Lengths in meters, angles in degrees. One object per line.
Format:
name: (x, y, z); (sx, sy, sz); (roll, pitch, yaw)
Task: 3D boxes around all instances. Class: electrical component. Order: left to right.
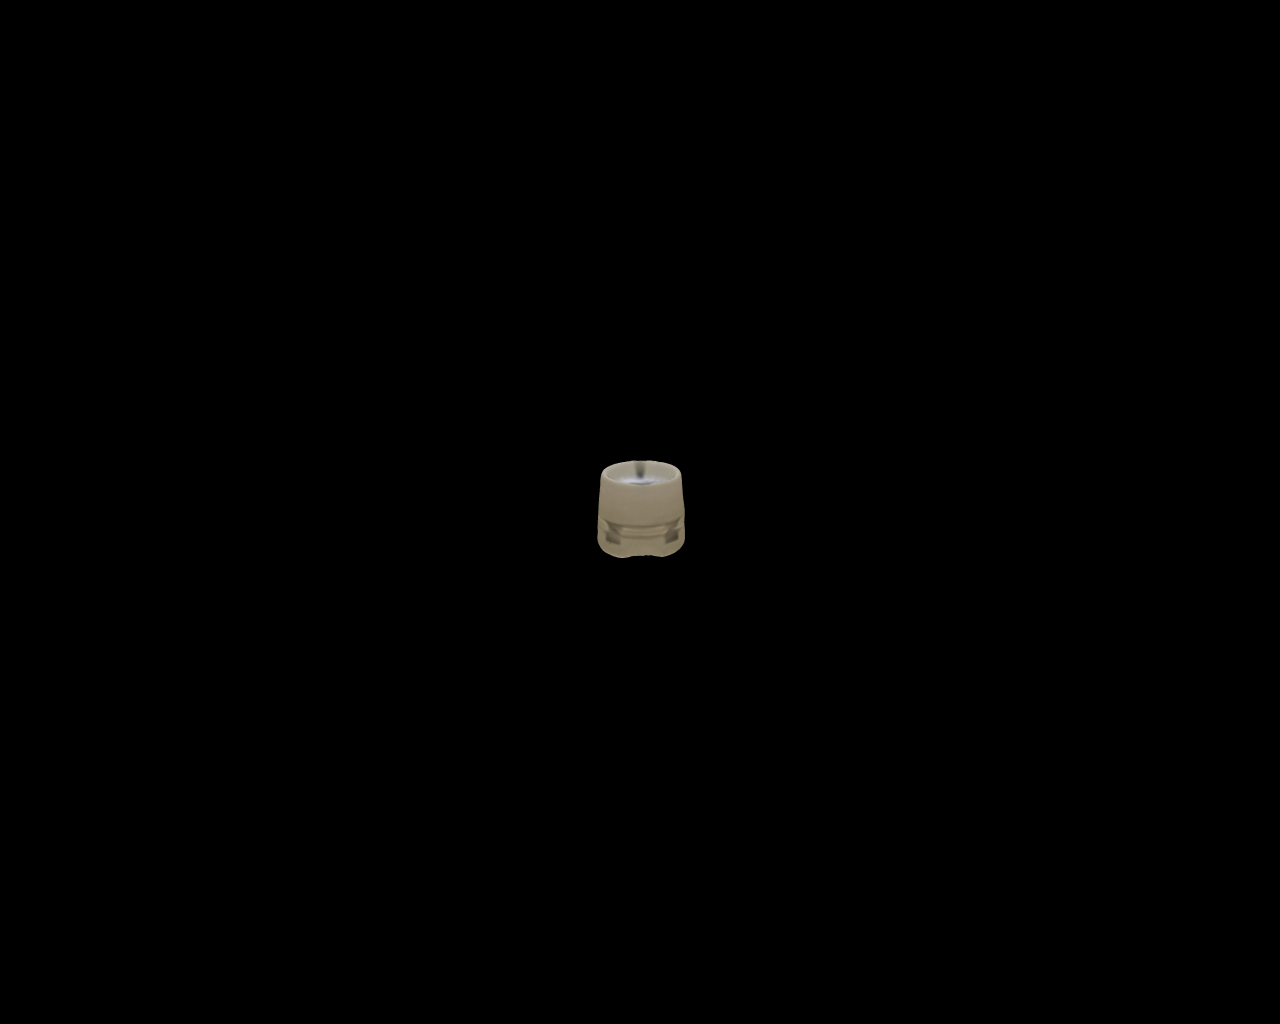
electrical component: (0.001, -0.003, 0.650); (0.055, 0.047, 0.055); (0, 20, 0)
